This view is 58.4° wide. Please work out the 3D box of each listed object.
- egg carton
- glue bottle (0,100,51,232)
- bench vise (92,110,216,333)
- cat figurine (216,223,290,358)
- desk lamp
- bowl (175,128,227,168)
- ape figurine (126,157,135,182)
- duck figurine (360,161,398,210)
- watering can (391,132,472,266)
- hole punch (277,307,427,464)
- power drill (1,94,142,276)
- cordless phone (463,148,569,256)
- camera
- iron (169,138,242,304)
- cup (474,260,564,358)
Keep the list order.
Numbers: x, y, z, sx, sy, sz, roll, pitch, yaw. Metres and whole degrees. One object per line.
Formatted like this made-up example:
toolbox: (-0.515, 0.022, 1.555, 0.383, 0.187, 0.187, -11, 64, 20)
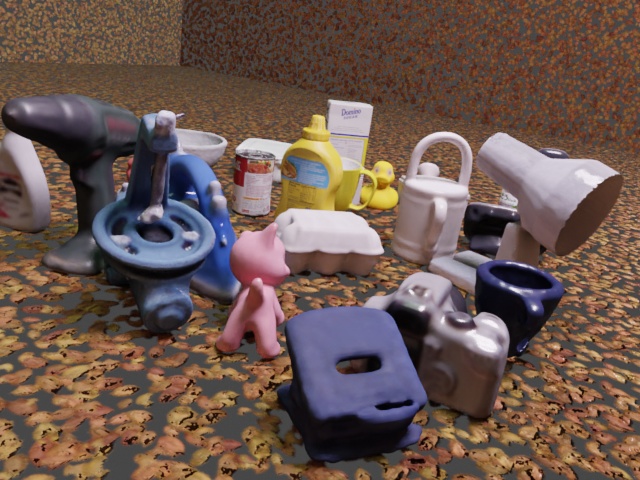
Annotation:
egg carton: (0.007, 0.003, 0.795, 0.150, 0.069, 0.107, 2, 21, -16)
glue bottle: (-0.403, -0.099, 0.763, 0.078, 0.173, 0.037, 10, 20, 6)
bench vise: (-0.193, -0.037, 0.605, 0.206, 0.220, 0.122, 24, 25, 37)
cat figurine: (-0.065, 0.041, 0.594, 0.067, 0.118, 0.127, 6, 20, -5)
desk lamp: (0.263, -0.023, 0.753, 0.118, 0.213, 0.202, -10, 27, -40)
bowl: (-0.273, -0.173, 1.158, 0.167, 0.075, 0.167, 7, 20, -2)
ape figurine: (-0.283, -0.089, 0.900, 0.076, 0.092, 0.078, 8, 20, 1)
duck figurine: (0.121, -0.114, 1.133, 0.077, 0.086, 0.104, 9, 20, 4)
watering can: (0.170, -0.070, 0.875, 0.101, 0.194, 0.172, 0, 22, -21)
hole punch: (0.029, 0.114, 0.470, 0.109, 0.091, 0.100, -1, 22, -24)
power drill: (-0.281, -0.071, 0.681, 0.075, 0.208, 0.230, 11, 20, 9)
cordless phone: (0.318, -0.066, 0.932, 0.147, 0.185, 0.094, 12, 20, 10)
camera: (0.120, 0.084, 0.572, 0.142, 0.101, 0.137, 17, 22, 23)
iron: (-0.155, -0.037, 0.735, 0.119, 0.141, 0.257, -4, 23, -30)
cup: (0.207, 0.085, 0.613, 0.091, 0.095, 0.118, 8, 20, 1)
